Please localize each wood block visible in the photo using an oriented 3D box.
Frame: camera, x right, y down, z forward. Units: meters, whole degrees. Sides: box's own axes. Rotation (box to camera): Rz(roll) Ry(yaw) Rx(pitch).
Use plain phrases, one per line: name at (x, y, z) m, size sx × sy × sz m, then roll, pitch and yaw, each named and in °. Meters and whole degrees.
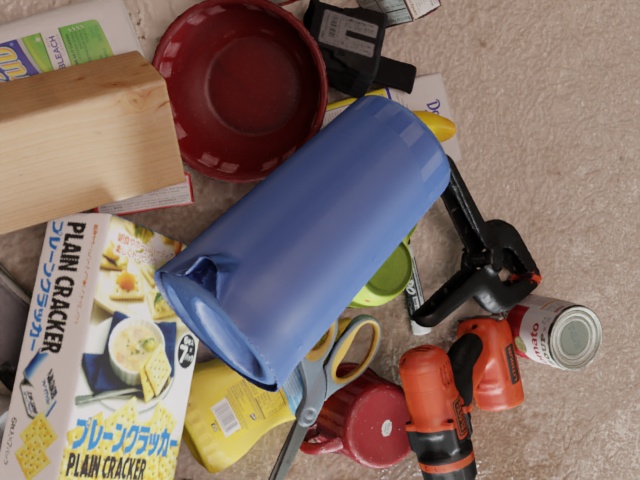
wood block at (-0.221, -0.071, 0.823) m, size 0.205 × 0.090 × 0.091 m, roll -18°, pitch 120°, yaw -17°

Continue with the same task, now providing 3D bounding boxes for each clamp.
clamp at (0.154, 0.028, 1.045) m, size 0.209 × 0.036 × 0.164 m, roll 30°, pitch 66°, yaw -46°

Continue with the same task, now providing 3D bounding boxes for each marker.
marker at (0.090, 0.036, 1.069) m, size 0.020 × 0.020 × 0.121 m, roll -18°, pitch 101°, yaw -22°

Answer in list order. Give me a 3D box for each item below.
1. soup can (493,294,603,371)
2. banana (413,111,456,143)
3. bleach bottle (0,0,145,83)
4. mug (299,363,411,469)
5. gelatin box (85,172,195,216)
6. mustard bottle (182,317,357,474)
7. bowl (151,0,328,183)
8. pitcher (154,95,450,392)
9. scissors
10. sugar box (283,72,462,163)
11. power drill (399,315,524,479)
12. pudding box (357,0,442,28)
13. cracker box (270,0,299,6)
soup can at (0.231, 0.093, 1.092) m, size 0.068 × 0.102 × 0.068 m, roll -2°, pitch 96°, yaw -25°
banana at (0.042, -0.073, 0.979) m, size 0.197 × 0.037 × 0.069 m, roll -38°, pitch 124°, yaw -19°
bleach bottle at (-0.269, -0.118, 0.871) m, size 0.250 × 0.068 × 0.102 m, roll -23°, pitch 105°, yaw -19°
mug at (0.033, 0.174, 1.019) m, size 0.117 × 0.082 × 0.093 m, roll -19°, pitch 102°, yaw -22°
gelatin box at (-0.162, -0.039, 0.918) m, size 0.089 × 0.073 × 0.030 m, roll -11°, pitch 99°, yaw -24°
mustard bottle at (-0.046, 0.127, 0.992) m, size 0.191 × 0.058 × 0.096 m, roll -30°, pitch 107°, yaw -19°
bowl at (-0.066, -0.134, 0.940) m, size 0.162 × 0.055 × 0.162 m, roll 3°, pitch 102°, yaw 13°
pitcher at (-0.006, 0.001, 0.875) m, size 0.242 × 0.149 × 0.145 m, roll -45°, pitch 106°, yaw -20°
scissors at (-0.020, 0.140, 0.964) m, size 0.096 × 0.016 × 0.201 m, roll 44°, pitch 78°, yaw -25°
sugar box at (0.045, -0.095, 1.024) m, size 0.176 × 0.048 × 0.093 m, roll -19°, pitch 100°, yaw -25°
power drill at (0.143, 0.165, 1.029) m, size 0.187 × 0.057 × 0.184 m, roll -34°, pitch 114°, yaw -59°
pudding box at (0.058, -0.254, 0.991) m, size 0.039 × 0.090 × 0.113 m, roll -34°, pitch 107°, yaw -18°
cracker box at (-0.029, -0.311, 0.907) m, size 0.072 × 0.164 × 0.214 m, roll 14°, pitch 88°, yaw -27°
